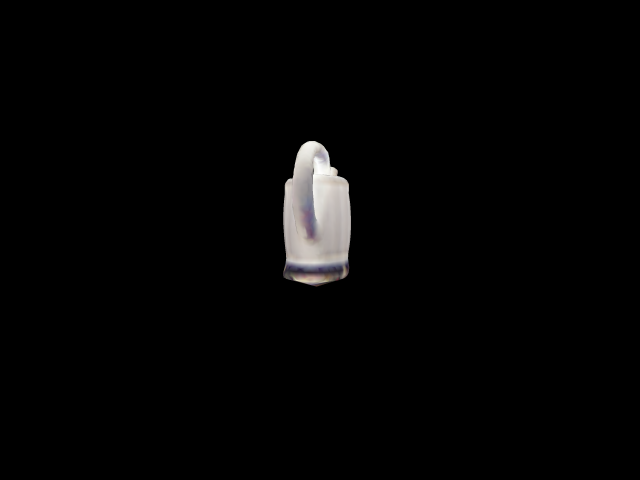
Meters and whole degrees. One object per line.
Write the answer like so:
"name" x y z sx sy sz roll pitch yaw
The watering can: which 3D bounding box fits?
"watering can" 0.003 -0.043 0.850 0.104 0.224 0.348 0 2 9
